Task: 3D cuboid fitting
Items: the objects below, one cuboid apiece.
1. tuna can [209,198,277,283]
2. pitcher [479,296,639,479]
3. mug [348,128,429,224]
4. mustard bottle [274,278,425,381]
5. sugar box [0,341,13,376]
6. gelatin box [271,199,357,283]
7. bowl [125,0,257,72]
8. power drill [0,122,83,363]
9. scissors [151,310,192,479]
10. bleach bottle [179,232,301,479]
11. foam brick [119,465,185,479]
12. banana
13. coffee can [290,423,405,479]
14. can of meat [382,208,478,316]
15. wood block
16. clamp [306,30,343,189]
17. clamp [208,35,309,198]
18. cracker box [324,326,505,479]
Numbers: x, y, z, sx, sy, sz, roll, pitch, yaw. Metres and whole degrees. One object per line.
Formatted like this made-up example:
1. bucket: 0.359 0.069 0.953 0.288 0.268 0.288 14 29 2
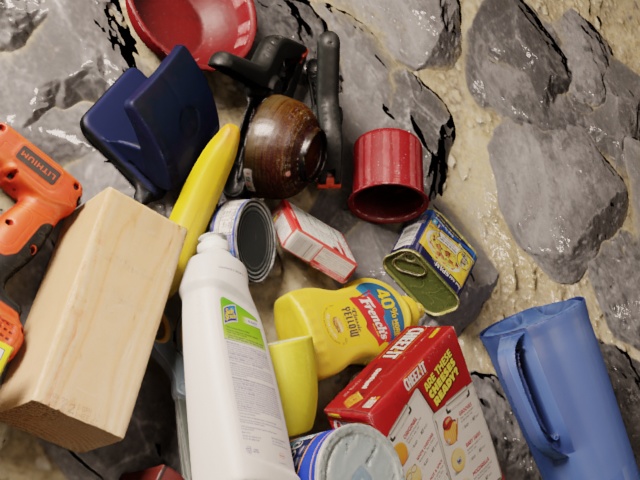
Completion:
1. tuna can: -0.078 0.001 1.087 0.086 0.034 0.086 -2 90 -65
2. pitcher: 0.288 0.200 1.275 0.149 0.145 0.243 -21 90 -12
3. mug: 0.083 -0.071 1.244 0.117 0.093 0.081 51 35 -55
4. mustard bottle: 0.043 0.091 1.160 0.191 0.058 0.096 -8 73 -42
5. sugar box: -0.339 0.068 0.830 0.176 0.094 0.048 37 52 -23
6. gelatin box: -0.007 0.001 1.148 0.089 0.030 0.073 31 17 -28
7. bowl: -0.147 -0.244 1.134 0.161 0.055 0.162 15 64 -35
8. power drill: -0.303 -0.010 0.916 0.184 0.057 0.187 41 54 -24
9. scissors: -0.142 0.126 0.978 0.096 0.016 0.201 29 35 -15
10. bleach bottle: -0.080 0.111 0.971 0.102 0.068 0.251 29 44 -50
11. foam brick: -0.146 0.236 0.935 0.051 0.078 0.053 39 54 -23
12. banana: -0.124 -0.019 1.046 0.037 0.070 0.197 26 73 -23
13. coffee can: -0.004 0.235 1.009 0.102 0.141 0.103 15 64 -35
14. can of meat: 0.133 0.024 1.261 0.102 0.058 0.083 46 48 -17
15. wood block: -0.200 0.072 0.944 0.090 0.091 0.206 30 56 -27
16. clamp: 0.007 -0.146 1.193 0.039 0.120 0.171 -6 76 -3
17. clamp: -0.064 -0.152 1.155 0.209 0.036 0.164 -51 147 -55
18. cracker box: 0.105 0.221 1.118 0.163 0.072 0.213 -39 116 -42
